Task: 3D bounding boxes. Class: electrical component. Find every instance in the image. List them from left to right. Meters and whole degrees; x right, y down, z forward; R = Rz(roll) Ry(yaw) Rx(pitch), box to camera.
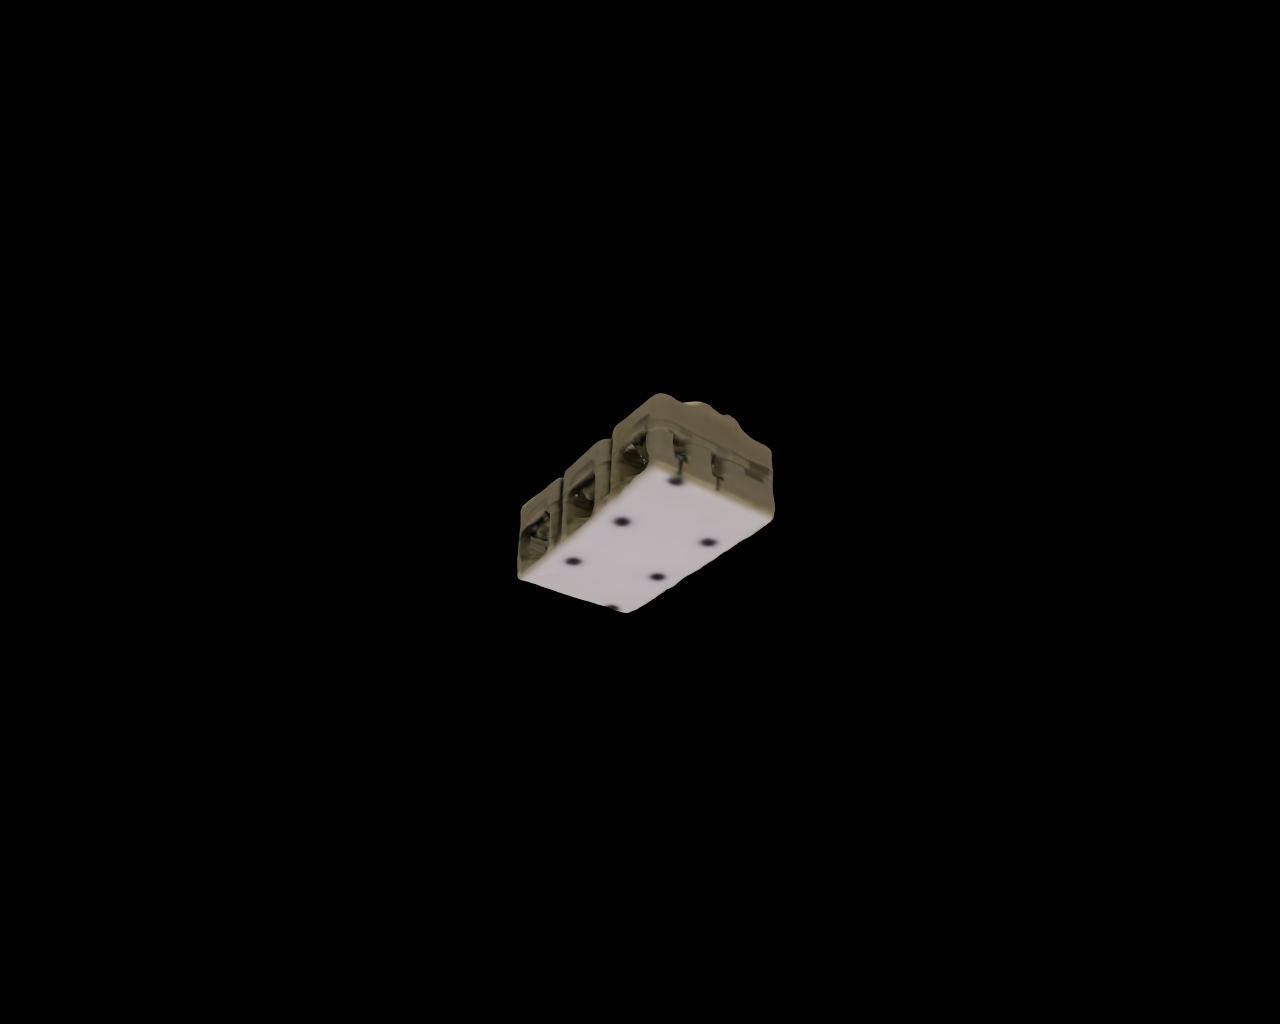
[{"bbox_3d":[0.001,-0.003,0.650,0.089,0.062,0.150,22,-39,-30],"label":"electrical component"}]
